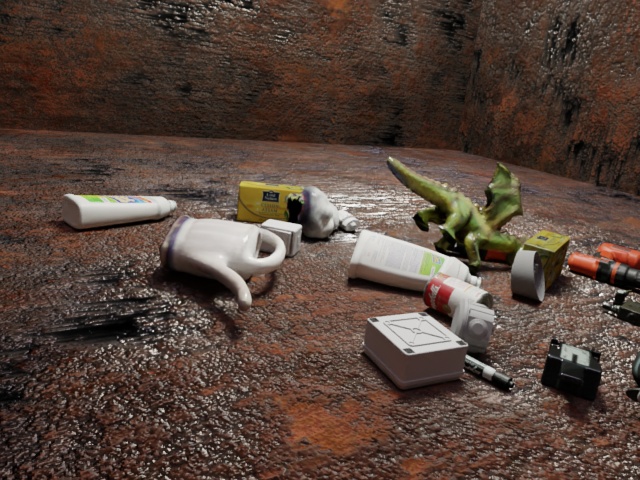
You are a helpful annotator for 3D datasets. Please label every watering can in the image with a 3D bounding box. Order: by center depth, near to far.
[{"bbox_3d":[-0.182,0.030,0.925,0.224,0.102,0.352,7,17,3],"label":"watering can"}]

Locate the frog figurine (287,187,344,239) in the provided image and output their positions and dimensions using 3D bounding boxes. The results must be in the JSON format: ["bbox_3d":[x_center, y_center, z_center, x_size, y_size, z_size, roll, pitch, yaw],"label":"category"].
[{"bbox_3d":[0.004,-0.065,1.295,0.159,0.120,0.140,7,47,-31],"label":"frog figurine"}]

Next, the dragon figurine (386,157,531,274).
[{"bbox_3d":[0.354,-0.083,1.196,0.244,0.407,0.122,-37,10,-11],"label":"dragon figurine"}]
